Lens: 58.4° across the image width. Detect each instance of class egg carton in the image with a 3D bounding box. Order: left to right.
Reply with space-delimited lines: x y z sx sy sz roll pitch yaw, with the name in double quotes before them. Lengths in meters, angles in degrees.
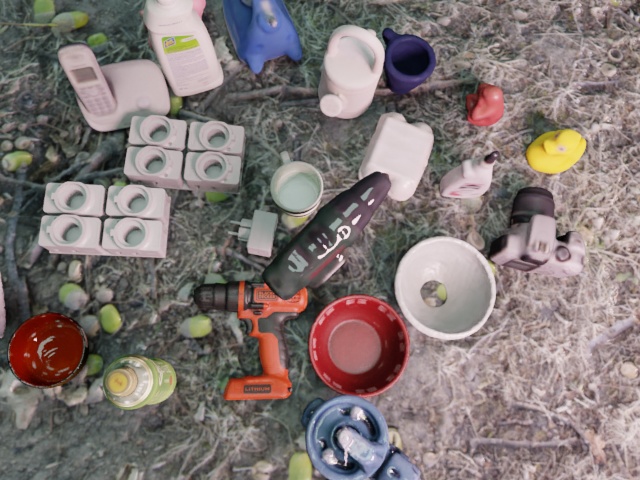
"egg carton" 0.134 -0.145 0.996 0.107 0.069 0.150 21 76 0

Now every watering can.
"watering can" 0.053 -0.282 0.957 0.101 0.194 0.173 5 76 -4

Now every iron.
"iron" -0.118 -0.435 1.005 0.119 0.141 0.258 -21 79 -9

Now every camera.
"camera" 0.376 -0.017 0.971 0.143 0.101 0.137 13 76 -2

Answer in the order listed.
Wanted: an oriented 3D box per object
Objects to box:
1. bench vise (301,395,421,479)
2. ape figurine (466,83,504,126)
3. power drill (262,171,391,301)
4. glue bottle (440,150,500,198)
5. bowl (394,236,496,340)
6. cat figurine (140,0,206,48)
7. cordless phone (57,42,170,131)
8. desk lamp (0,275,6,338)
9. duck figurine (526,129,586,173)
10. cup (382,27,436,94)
"bench vise" 0.075 0.293 0.809 0.207 0.219 0.121 18 76 0
"ape figurine" 0.298 -0.247 1.023 0.076 0.092 0.078 41 77 5
"power drill" 0.008 0.003 0.877 0.075 0.208 0.230 44 77 6
"glue bottle" 0.257 -0.111 0.945 0.078 0.173 0.037 -1 77 -5
"bowl" 0.198 0.082 0.945 0.167 0.074 0.167 1 77 -5
"cat figurine" -0.251 -0.400 0.997 0.128 0.117 0.067 -21 79 -9
"cordless phone" -0.329 -0.258 0.921 0.147 0.185 0.094 -17 79 -9
"desk lamp" -0.525 0.098 0.804 0.203 0.213 0.118 -11 78 -7
"duck figurine" 0.431 -0.168 1.019 0.104 0.086 0.077 -14 78 -8
"cup" 0.143 -0.313 1.023 0.092 0.095 0.117 -35 82 -12
